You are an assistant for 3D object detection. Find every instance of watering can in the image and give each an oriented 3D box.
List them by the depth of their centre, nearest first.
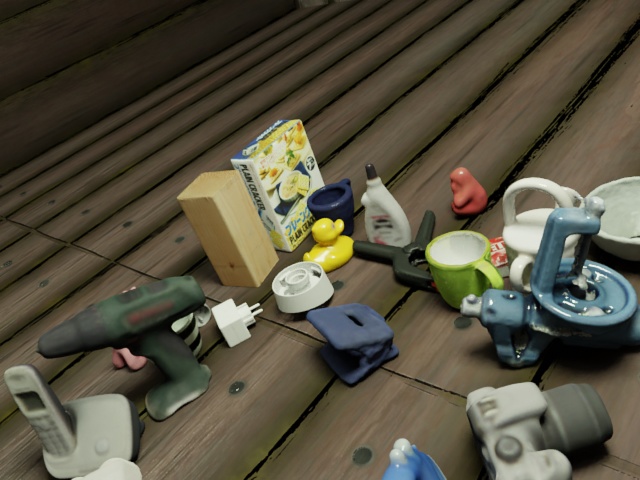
[{"bbox_3d":[0.304,-0.006,0.786,0.100,0.194,0.173,-4,35,26],"label":"watering can"}]

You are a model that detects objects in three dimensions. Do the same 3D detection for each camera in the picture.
[{"bbox_3d":[0.233,0.204,0.595,0.136,0.101,0.143,-19,31,4],"label":"camera"}]

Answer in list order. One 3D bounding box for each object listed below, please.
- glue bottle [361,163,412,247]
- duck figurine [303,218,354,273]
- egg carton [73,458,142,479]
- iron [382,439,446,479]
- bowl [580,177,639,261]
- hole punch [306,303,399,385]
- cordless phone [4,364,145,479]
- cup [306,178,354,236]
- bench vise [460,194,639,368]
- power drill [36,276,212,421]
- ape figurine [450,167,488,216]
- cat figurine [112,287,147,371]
[{"bbox_3d":[0.106,-0.058,1.004,0.078,0.173,0.037,-7,34,22],"label":"glue bottle"},{"bbox_3d":[0.010,0.004,1.050,0.105,0.086,0.077,-33,33,-19],"label":"duck figurine"},{"bbox_3d":[-0.267,0.345,0.704,0.107,0.069,0.150,-27,32,-9],"label":"egg carton"},{"bbox_3d":[0.077,0.278,0.533,0.118,0.142,0.258,-9,33,19],"label":"iron"},{"bbox_3d":[0.466,-0.020,0.828,0.167,0.075,0.167,-15,32,10],"label":"bowl"},{"bbox_3d":[0.046,0.132,0.826,0.101,0.091,0.108,-31,33,-16],"label":"hole punch"},{"bbox_3d":[-0.343,0.241,0.796,0.147,0.185,0.094,-15,32,10],"label":"cordless phone"},{"bbox_3d":[0.036,-0.057,1.120,0.091,0.095,0.118,4,39,35],"label":"cup"},{"bbox_3d":[0.274,0.058,0.680,0.207,0.220,0.121,-19,31,3],"label":"bench vise"},{"bbox_3d":[-0.259,0.162,0.846,0.230,0.209,0.075,-33,33,-19],"label":"power drill"},{"bbox_3d":[0.261,-0.091,1.042,0.075,0.092,0.078,6,40,36],"label":"ape figurine"},{"bbox_3d":[-0.331,0.144,1.005,0.067,0.118,0.128,-5,35,25],"label":"cat figurine"}]
